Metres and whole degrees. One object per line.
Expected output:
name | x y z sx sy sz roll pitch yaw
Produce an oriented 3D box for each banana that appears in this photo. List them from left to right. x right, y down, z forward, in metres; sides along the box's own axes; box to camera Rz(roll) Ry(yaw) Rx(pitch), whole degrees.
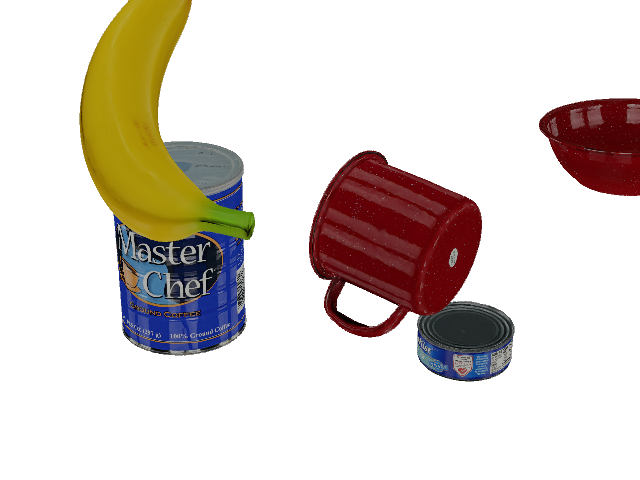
banana | -0.084 -0.064 0.523 0.069 0.198 0.037 -6 -41 -14

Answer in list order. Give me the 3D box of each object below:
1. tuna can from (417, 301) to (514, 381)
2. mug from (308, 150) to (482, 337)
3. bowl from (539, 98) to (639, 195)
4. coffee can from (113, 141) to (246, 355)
tuna can | 0.128 0.089 0.951 0.086 0.034 0.086 -1 26 0
mug | 0.046 0.008 0.695 0.082 0.117 0.093 25 -9 28
bowl | 0.282 -0.083 0.979 0.162 0.055 0.162 -3 24 1
coffee can | -0.111 0.005 0.845 0.103 0.140 0.103 0 26 0
